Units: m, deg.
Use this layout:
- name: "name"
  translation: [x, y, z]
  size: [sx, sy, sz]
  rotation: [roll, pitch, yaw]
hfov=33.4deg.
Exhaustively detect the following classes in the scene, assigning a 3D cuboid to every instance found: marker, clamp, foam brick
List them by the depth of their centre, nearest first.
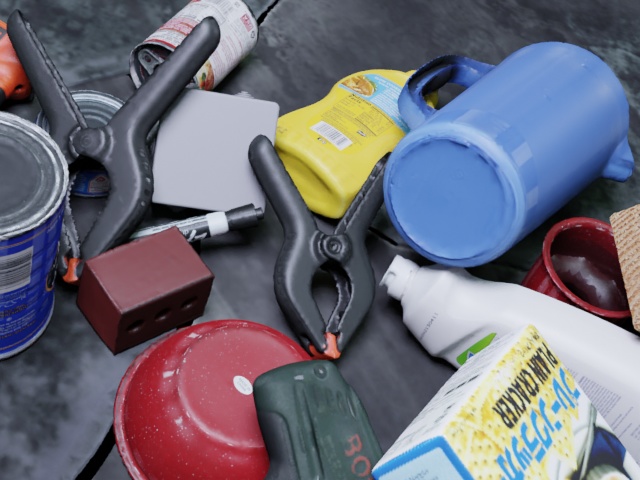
- name: "foam brick"
  translation: [-0.123, 0.035, 0.752]
  size: [0.078, 0.053, 0.051]
  rotation: [-24, 64, -32]
- name: "clamp"
  translation: [-0.171, -0.073, 0.774]
  size: [0.165, 0.036, 0.210]
  rotation: [11, 83, 13]
- name: "clamp"
  translation: [-0.005, 0.001, 0.790]
  size: [0.120, 0.039, 0.171]
  rotation: [12, 70, -14]
- name: "marker"
  translation: [-0.101, -0.006, 0.792]
  size: [0.121, 0.020, 0.020]
  rotation: [-14, 57, -7]

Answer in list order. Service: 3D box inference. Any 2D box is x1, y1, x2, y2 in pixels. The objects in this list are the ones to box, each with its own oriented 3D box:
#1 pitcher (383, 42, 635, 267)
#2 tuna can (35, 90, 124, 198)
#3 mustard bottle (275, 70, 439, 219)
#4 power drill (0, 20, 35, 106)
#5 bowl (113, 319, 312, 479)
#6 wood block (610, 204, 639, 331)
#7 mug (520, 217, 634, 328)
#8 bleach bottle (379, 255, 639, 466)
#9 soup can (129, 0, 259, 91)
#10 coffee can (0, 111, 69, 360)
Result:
- name: "pitcher"
  translation: [0.137, -0.073, 0.835]
  size: [0.242, 0.149, 0.145]
  rotation: [-34, 111, -54]
- name: "tuna can"
  translation: [-0.180, -0.076, 0.832]
  size: [0.086, 0.034, 0.086]
  rotation: [10, 50, -12]
- name: "mustard bottle"
  translation: [0.042, -0.097, 0.907]
  size: [0.096, 0.058, 0.191]
  rotation: [37, 51, 19]
- name: "power drill"
  translation: [-0.317, -0.110, 0.799]
  size: [0.184, 0.057, 0.187]
  rotation: [32, 53, 3]
- name: "bowl"
  translation: [-0.055, 0.110, 0.715]
  size: [0.162, 0.055, 0.162]
  rotation: [9, 51, -11]
- name: "wood block"
  translation: [0.310, 0.034, 0.802]
  size: [0.205, 0.090, 0.091]
  rotation: [22, 54, -47]
- name: "mug"
  translation: [0.213, 0.045, 0.839]
  size: [0.117, 0.082, 0.093]
  rotation: [8, 51, -13]
- name: "bleach bottle"
  translation: [0.161, 0.080, 0.780]
  size: [0.251, 0.103, 0.068]
  rotation: [30, 42, 7]
- name: "soup can"
  translation: [-0.105, -0.161, 0.902]
  size: [0.068, 0.069, 0.102]
  rotation: [32, 49, 7]
- name: "coffee can"
  translation: [-0.219, 0.000, 0.688]
  size: [0.102, 0.140, 0.103]
  rotation: [9, 51, -12]
